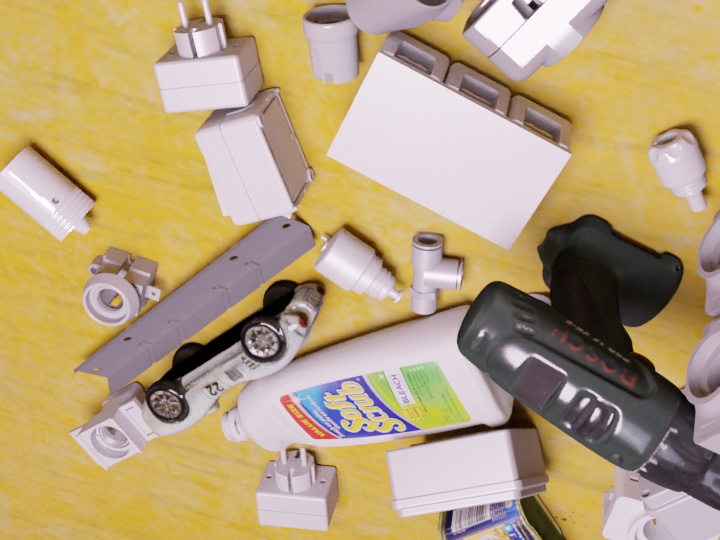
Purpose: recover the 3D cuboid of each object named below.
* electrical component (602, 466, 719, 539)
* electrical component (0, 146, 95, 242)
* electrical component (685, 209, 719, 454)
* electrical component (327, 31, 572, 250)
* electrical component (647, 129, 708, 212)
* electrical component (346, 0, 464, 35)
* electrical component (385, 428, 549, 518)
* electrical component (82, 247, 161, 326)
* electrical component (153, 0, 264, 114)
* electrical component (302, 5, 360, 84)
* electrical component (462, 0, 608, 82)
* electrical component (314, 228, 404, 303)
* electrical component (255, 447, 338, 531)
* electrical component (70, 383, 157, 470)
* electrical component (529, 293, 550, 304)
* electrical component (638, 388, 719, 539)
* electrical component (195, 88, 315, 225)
[{"bbox_3d":[0.256,0.209,0.915,0.089,0.055,0.050,15,122,4],"label":"electrical component"},{"bbox_3d":[-0.254,-0.059,0.881,0.081,0.043,0.043,42,120,-13],"label":"electrical component"},{"bbox_3d":[0.266,0.020,0.674,0.060,0.186,0.105,25,146,-11],"label":"electrical component"},{"bbox_3d":[0.066,-0.095,0.777,0.150,0.061,0.089,27,122,-4],"label":"electrical component"},{"bbox_3d":[0.233,-0.069,0.772,0.035,0.035,0.061,-23,115,23],"label":"electrical component"},{"bbox_3d":[0.043,-0.188,0.729,0.079,0.077,0.043,-3,90,-28],"label":"electrical component"},{"bbox_3d":[0.091,0.166,0.894,0.109,0.109,0.056,-14,77,20],"label":"electrical component"},{"bbox_3d":[-0.203,0.015,0.906,0.066,0.055,0.048,19,122,1],"label":"electrical component"},{"bbox_3d":[-0.114,-0.161,0.788,0.066,0.047,0.076,-3,119,14],"label":"electrical component"},{"bbox_3d":[-0.019,-0.162,0.772,0.040,0.040,0.046,2,125,12],"label":"electrical component"},{"bbox_3d":[0.123,-0.177,0.722,0.059,0.053,0.095,40,120,-11],"label":"electrical component"},{"bbox_3d":[0.000,0.000,0.860,0.078,0.040,0.040,35,121,-8],"label":"electrical component"},{"bbox_3d":[-0.058,0.191,0.980,0.066,0.047,0.076,3,120,11],"label":"electrical component"},{"bbox_3d":[-0.216,0.139,0.975,0.081,0.063,0.042,-27,112,25],"label":"electrical component"},{"bbox_3d":[0.156,0.061,0.858,0.079,0.044,0.077,-7,118,15],"label":"electrical component"},{"bbox_3d":[0.263,0.149,0.846,0.078,0.113,0.057,-33,111,27],"label":"electrical component"},{"bbox_3d":[-0.080,-0.079,0.819,0.061,0.061,0.096,-13,116,19],"label":"electrical component"}]
